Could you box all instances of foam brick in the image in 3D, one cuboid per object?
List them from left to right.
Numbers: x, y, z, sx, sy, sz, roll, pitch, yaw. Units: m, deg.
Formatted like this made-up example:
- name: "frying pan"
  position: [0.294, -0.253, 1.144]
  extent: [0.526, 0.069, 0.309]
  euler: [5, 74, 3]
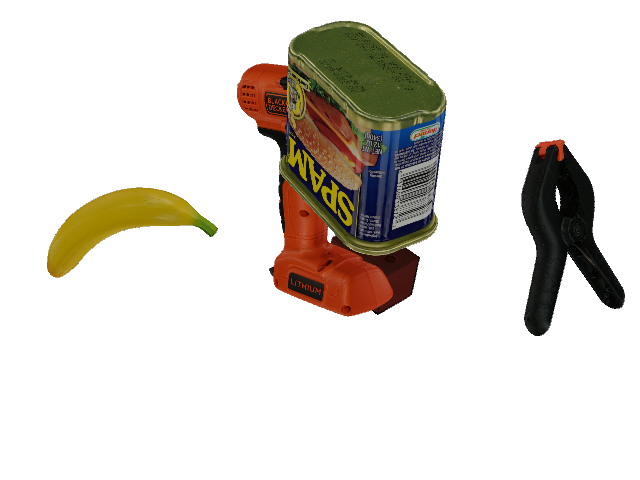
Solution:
- name: "foam brick"
  position: [0.051, 0.026, 1.065]
  extent: [0.052, 0.051, 0.078]
  euler: [-27, 48, -36]

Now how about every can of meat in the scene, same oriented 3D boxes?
- name: "can of meat"
  position: [0.021, -0.057, 0.568]
  extent: [0.057, 0.084, 0.102]
  euler: [-20, 46, -24]

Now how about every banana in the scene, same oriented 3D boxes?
- name: "banana"
  position: [-0.196, -0.011, 1.012]
  extent: [0.198, 0.069, 0.037]
  euler: [-13, 18, 27]

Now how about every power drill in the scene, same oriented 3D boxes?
- name: "power drill"
  position: [0.011, -0.041, 0.818]
  extent: [0.057, 0.188, 0.185]
  euler: [-18, 23, -34]

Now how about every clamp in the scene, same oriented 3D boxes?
- name: "clamp"
  position: [0.211, 0.000, 0.951]
  extent: [0.120, 0.171, 0.039]
  euler: [-25, 9, -39]
